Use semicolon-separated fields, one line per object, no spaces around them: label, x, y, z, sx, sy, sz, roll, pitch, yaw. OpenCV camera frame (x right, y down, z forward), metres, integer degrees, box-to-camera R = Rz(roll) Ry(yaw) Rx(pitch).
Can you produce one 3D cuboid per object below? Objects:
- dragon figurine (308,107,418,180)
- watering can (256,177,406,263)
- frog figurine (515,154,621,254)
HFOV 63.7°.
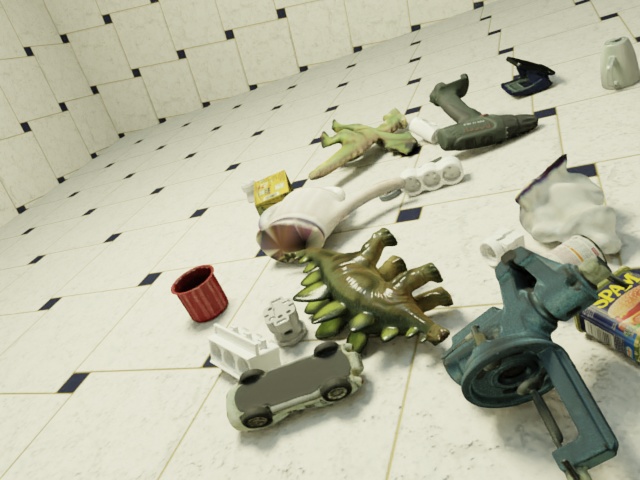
dragon figurine;0.139;-0.258;1.386;0.242;0.120;0.419;-2;34;23
watering can;0.003;-0.056;1.109;0.346;0.102;0.229;-10;31;27
frog figurine;0.394;-0.035;0.799;0.139;0.120;0.162;-27;61;-24
